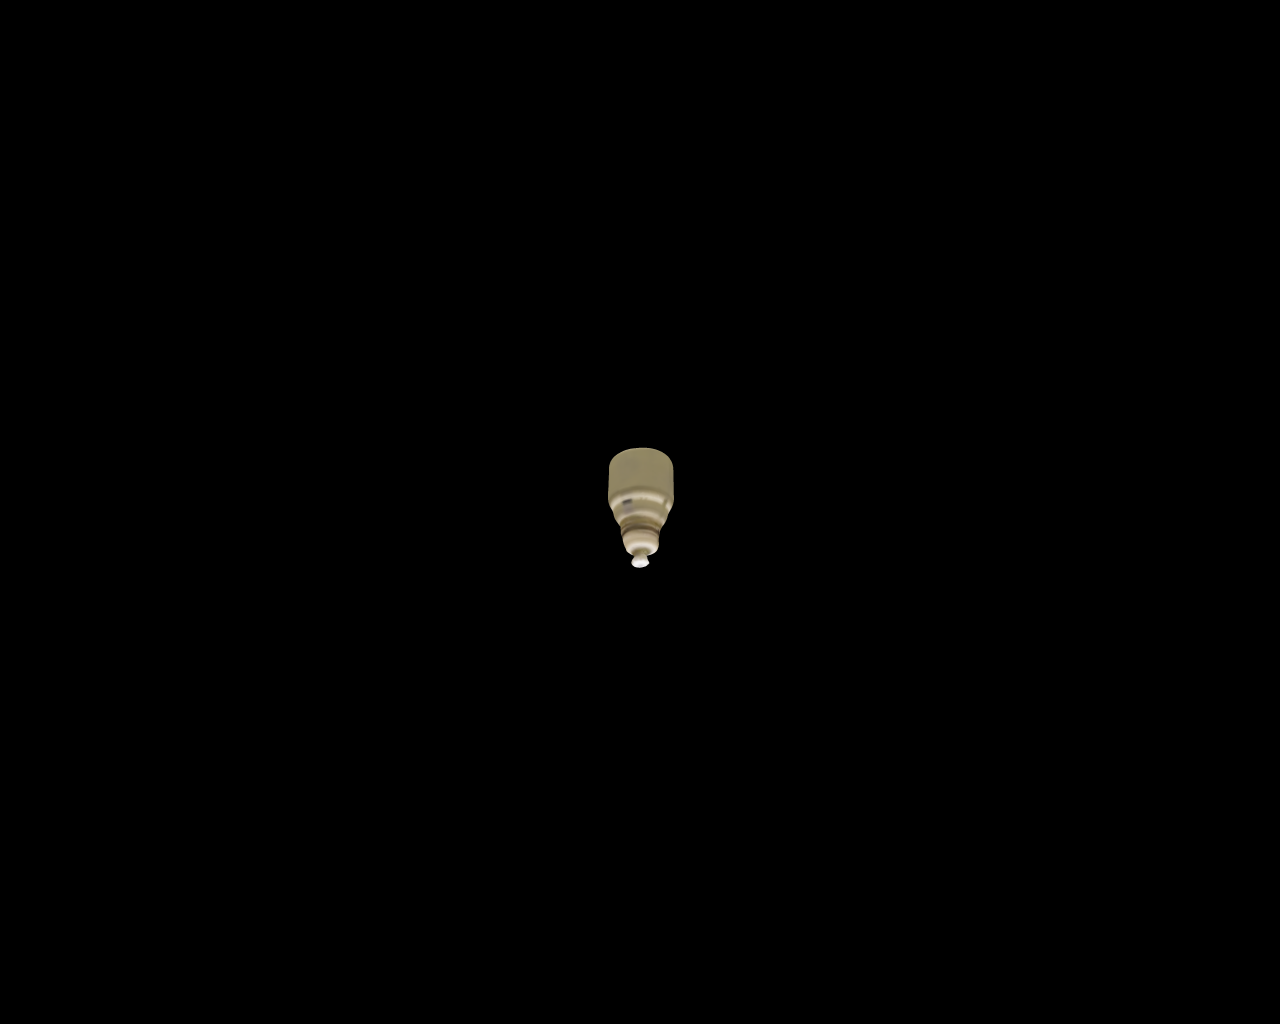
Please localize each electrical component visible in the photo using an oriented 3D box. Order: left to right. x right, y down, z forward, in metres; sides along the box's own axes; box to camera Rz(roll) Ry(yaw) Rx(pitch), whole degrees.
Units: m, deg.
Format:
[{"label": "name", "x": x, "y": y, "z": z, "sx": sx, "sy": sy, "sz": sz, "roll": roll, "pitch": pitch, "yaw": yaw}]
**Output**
[{"label": "electrical component", "x": 0.001, "y": -0.003, "z": 0.650, "sx": 0.040, "sy": 0.078, "sz": 0.040, "roll": 0, "pitch": -28, "yaw": 0}]
